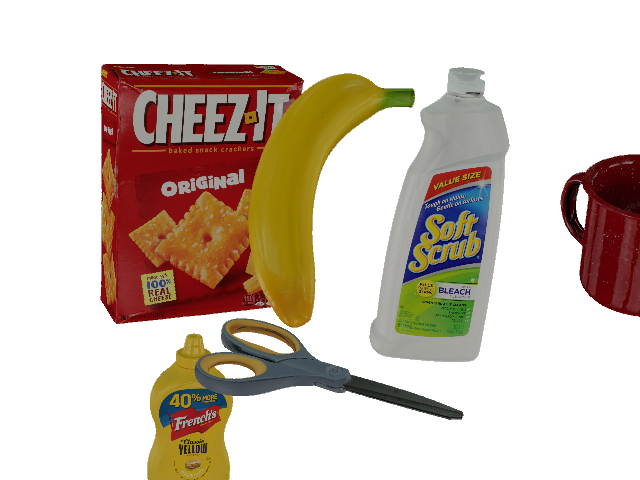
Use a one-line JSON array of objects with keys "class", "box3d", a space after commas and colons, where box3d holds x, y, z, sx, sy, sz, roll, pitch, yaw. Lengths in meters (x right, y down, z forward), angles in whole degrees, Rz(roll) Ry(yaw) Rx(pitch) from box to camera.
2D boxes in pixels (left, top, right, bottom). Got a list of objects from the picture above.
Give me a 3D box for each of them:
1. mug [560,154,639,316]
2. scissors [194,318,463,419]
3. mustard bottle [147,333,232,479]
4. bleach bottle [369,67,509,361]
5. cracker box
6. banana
[{"class": "mug", "box3d": [0.212, -0.006, 0.731, 0.093, 0.081, 0.117, -26, 39, -34]}, {"class": "scissors", "box3d": [-0.007, 0.104, 0.764, 0.202, 0.016, 0.096, 23, 35, 36]}, {"class": "mustard bottle", "box3d": [-0.151, 0.202, 1.249, 0.096, 0.192, 0.058, 0, 15, -15]}, {"class": "bleach bottle", "box3d": [0.103, -0.022, 0.918, 0.102, 0.251, 0.068, 4, 19, 0]}, {"class": "cracker box", "box3d": [-0.105, -0.042, 0.929, 0.164, 0.214, 0.072, -4, 20, -23]}, {"class": "banana", "box3d": [-0.004, -0.039, 0.634, 0.070, 0.197, 0.037, 19, -34, 12]}]
